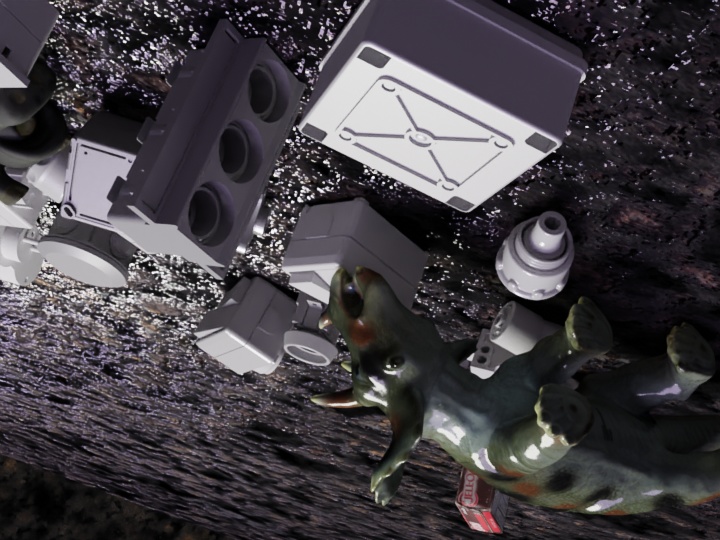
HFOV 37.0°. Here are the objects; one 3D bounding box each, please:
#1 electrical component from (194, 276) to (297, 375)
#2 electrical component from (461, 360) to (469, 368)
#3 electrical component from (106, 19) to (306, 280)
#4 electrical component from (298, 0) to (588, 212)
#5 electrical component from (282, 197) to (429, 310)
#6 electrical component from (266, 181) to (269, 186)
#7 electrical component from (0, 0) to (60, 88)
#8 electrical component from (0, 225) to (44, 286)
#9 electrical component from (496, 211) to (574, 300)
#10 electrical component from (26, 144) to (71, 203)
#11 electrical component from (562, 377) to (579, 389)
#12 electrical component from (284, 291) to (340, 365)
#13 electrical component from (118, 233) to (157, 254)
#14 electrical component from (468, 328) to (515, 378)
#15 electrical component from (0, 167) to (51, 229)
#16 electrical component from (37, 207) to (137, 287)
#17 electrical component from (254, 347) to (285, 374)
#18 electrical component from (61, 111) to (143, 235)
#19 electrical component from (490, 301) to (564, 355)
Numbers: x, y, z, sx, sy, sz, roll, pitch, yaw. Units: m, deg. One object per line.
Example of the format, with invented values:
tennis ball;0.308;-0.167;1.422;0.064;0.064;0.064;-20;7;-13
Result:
electrical component;-0.106;0.050;0.970;0.061;0.061;0.096;36;154;-16
electrical component;0.069;0.100;0.957;0.045;0.055;0.045;17;158;7
electrical component;-0.088;-0.068;0.608;0.063;0.121;0.079;6;154;37
electrical component;0.038;-0.088;0.541;0.109;0.056;0.109;25;157;-12
electrical component;0.000;0.000;0.773;0.062;0.061;0.096;-4;148;44
electrical component;-0.083;-0.068;0.714;0.040;0.040;0.046;12;162;17
electrical component;-0.263;-0.178;0.576;0.105;0.060;0.186;6;154;31
electrical component;-0.319;-0.028;0.982;0.074;0.052;0.138;15;158;12
electrical component;0.113;-0.014;0.672;0.048;0.048;0.062;18;152;4
electrical component;-0.214;-0.067;0.807;0.062;0.043;0.043;38;154;-13
electrical component;0.164;0.140;0.910;0.060;0.108;0.108;35;154;-20
electrical component;-0.037;0.048;0.923;0.048;0.055;0.066;13;157;15
electrical component;-0.156;-0.051;0.801;0.066;0.047;0.077;-2;150;42
electrical component;0.119;0.082;0.888;0.066;0.048;0.055;13;150;17
electrical component;-0.271;-0.068;0.856;0.077;0.047;0.065;7;155;28
electrical component;-0.232;-0.022;0.927;0.080;0.051;0.080;17;158;7
electrical component;-0.106;0.072;1.051;0.055;0.045;0.045;29;156;-24
electrical component;-0.145;-0.062;0.732;0.096;0.061;0.061;17;119;-1
electrical component;0.132;0.052;0.814;0.065;0.044;0.044;29;156;-11
